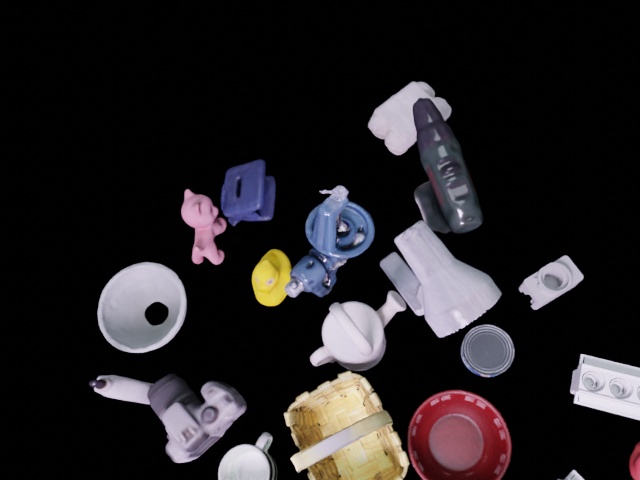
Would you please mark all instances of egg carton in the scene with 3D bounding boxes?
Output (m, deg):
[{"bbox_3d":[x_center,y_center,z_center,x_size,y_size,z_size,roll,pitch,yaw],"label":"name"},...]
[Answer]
[{"bbox_3d":[0.174,-0.240,1.122,0.150,0.069,0.107,-38,70,-6],"label":"egg carton"}]

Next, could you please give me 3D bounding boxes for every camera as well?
[{"bbox_3d":[-0.222,0.284,0.974,0.143,0.101,0.136,-43,71,-8],"label":"camera"}]

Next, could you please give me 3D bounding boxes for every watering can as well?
[{"bbox_3d":[0.059,0.146,0.934,0.100,0.194,0.173,32,78,17],"label":"watering can"}]

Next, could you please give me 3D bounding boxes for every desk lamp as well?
[{"bbox_3d":[0.185,0.063,0.936,0.118,0.214,0.203,-35,70,-5],"label":"desk lamp"}]

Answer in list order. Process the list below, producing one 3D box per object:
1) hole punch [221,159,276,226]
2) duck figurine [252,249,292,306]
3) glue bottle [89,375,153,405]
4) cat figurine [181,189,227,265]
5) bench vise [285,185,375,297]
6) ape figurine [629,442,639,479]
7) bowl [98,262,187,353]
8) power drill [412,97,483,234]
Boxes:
[{"bbox_3d":[-0.143,-0.092,1.101,0.101,0.091,0.108,-2,70,7],"label":"hole punch"},{"bbox_3d":[-0.093,0.062,1.043,0.077,0.086,0.104,8,72,11],"label":"duck figurine"},{"bbox_3d":[-0.341,0.249,0.964,0.078,0.173,0.037,6,72,10],"label":"glue bottle"},{"bbox_3d":[-0.224,-0.028,1.076,0.067,0.118,0.128,-4,70,7],"label":"cat figurine"},{"bbox_3d":[0.020,0.007,0.975,0.121,0.220,0.207,17,74,14],"label":"bench vise"},{"bbox_3d":[0.513,0.338,0.859,0.077,0.092,0.076,4,71,9],"label":"ape figurine"},{"bbox_3d":[-0.315,0.130,1.055,0.167,0.075,0.167,-2,70,7],"label":"bowl"},{"bbox_3d":[0.210,-0.104,0.995,0.075,0.208,0.229,-20,69,1],"label":"power drill"}]
